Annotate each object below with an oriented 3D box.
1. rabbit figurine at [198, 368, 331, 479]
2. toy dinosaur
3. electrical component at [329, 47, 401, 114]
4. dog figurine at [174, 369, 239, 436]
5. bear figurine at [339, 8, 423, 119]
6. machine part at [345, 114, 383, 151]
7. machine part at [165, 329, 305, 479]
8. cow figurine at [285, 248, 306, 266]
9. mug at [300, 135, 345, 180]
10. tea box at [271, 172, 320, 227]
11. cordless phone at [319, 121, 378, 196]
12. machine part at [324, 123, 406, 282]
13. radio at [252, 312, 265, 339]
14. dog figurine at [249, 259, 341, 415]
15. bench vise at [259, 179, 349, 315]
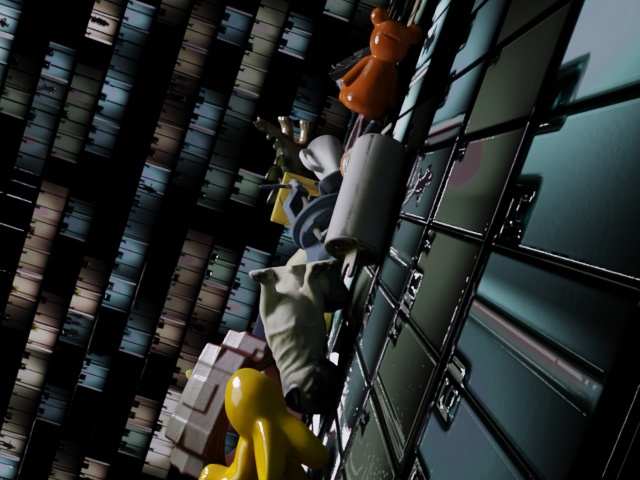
[{"bbox_3d":[-0.071,0.238,0.618,0.162,0.122,0.173,-3,93,58],"label":"rabbit figurine"},{"bbox_3d":[-0.038,-0.141,1.293,0.470,0.105,0.198,42,-112,-55],"label":"toy dinosaur"},{"bbox_3d":[0.105,-0.352,1.172,0.114,0.134,0.058,55,-148,-36],"label":"electrical component"},{"bbox_3d":[-0.143,0.298,0.936,0.191,0.219,0.108,-167,92,-87],"label":"dog figurine"},{"bbox_3d":[0.118,-0.346,1.071,0.132,0.120,0.195,-71,2,-73],"label":"bear figurine"},{"bbox_3d":[0.092,-0.205,1.236,0.179,0.056,0.179,-161,89,-85],"label":"machine part"},{"bbox_3d":[-0.103,0.245,0.763,0.201,0.087,0.201,48,-120,-51],"label":"machine part"},{"bbox_3d":[0.004,0.017,1.054,0.195,0.085,0.127,-52,11,-7],"label":"cow figurine"},{"bbox_3d":[0.016,-0.162,1.144,0.080,0.109,0.107,-56,46,34],"label":"mug"},{"bbox_3d":[-0.010,-0.069,1.147,0.068,0.170,0.098,-84,12,-63],"label":"tea box"},{"bbox_3d":[0.072,-0.147,0.992,0.146,0.089,0.184,71,-137,-81],"label":"cordless phone"},{"bbox_3d":[0.062,-0.055,0.721,0.079,0.079,0.243,115,171,-64],"label":"machine part"},{"bbox_3d":[-0.090,0.204,1.304,0.073,0.131,0.229,144,144,-81],"label":"radio"},{"bbox_3d":[-0.026,0.127,0.734,0.172,0.121,0.190,-8,-90,-78],"label":"dog figurine"},{"bbox_3d":[-0.010,-0.004,0.889,0.223,0.129,0.241,-61,43,32],"label":"bench vise"}]
